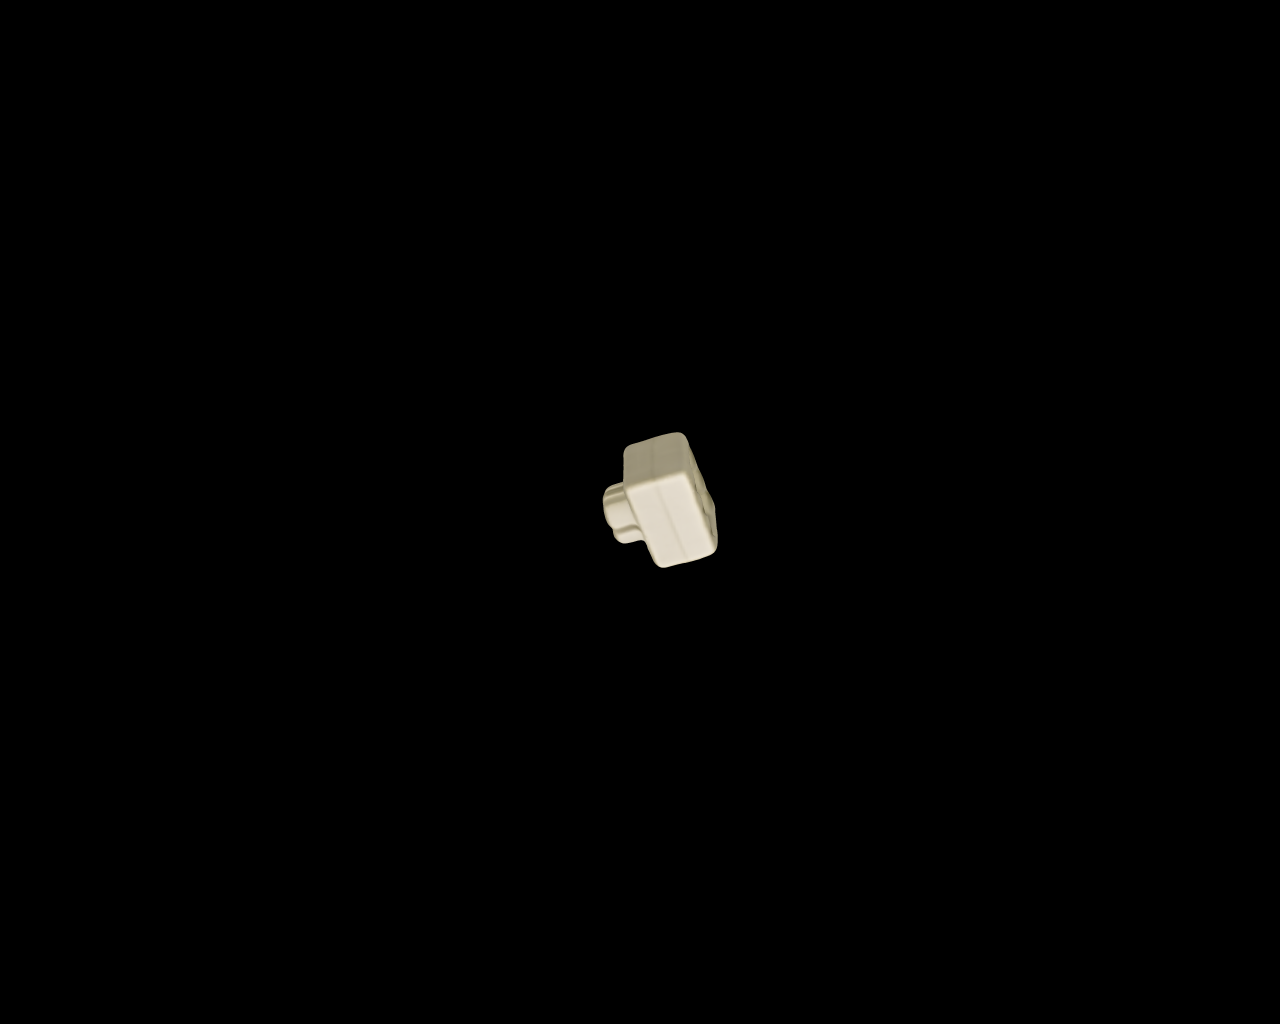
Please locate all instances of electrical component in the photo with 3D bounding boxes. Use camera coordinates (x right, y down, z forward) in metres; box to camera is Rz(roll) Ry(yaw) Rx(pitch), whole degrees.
[{"bbox_3d":[0.001,-0.003,0.650,0.077,0.065,0.047,-15,36,11],"label":"electrical component"}]
